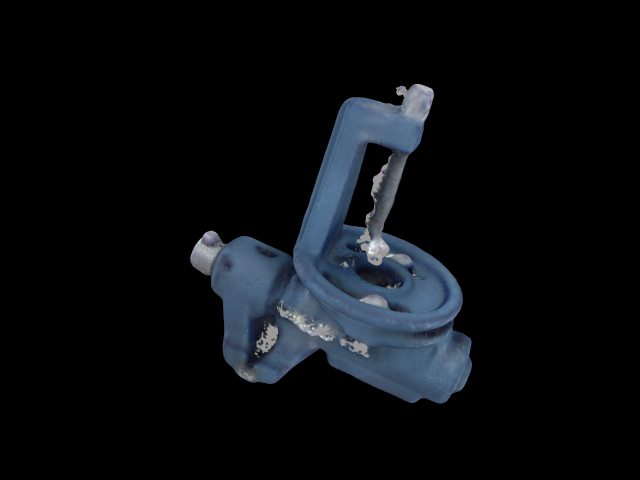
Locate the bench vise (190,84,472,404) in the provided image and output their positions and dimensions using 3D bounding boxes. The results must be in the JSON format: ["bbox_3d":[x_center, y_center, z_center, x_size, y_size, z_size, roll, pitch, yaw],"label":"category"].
[{"bbox_3d":[0.003,0.006,0.389,0.207,0.220,0.121,1,22,2],"label":"bench vise"}]
